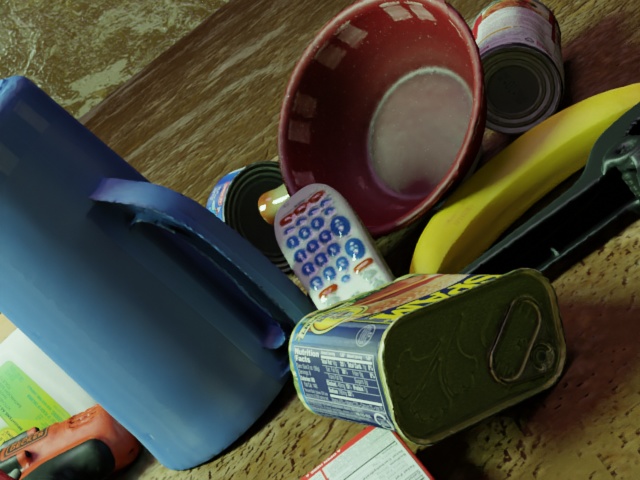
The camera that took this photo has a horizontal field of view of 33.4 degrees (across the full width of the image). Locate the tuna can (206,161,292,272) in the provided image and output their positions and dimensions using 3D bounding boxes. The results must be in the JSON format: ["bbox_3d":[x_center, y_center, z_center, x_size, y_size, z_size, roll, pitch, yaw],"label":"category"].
[{"bbox_3d":[-0.044,-0.016,0.815,0.086,0.086,0.034,-49,20,-29],"label":"tuna can"}]

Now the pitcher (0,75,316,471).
[{"bbox_3d":[-0.125,0.015,0.646,0.149,0.242,0.145,-44,22,2],"label":"pitcher"}]

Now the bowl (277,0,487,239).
[{"bbox_3d":[0.049,-0.075,0.680,0.162,0.055,0.162,-12,72,39],"label":"bowl"}]

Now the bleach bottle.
[{"bbox_3d":[-0.264,0.179,0.781,0.251,0.102,0.068,-46,-5,-1],"label":"bleach bottle"}]

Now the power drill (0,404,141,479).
[{"bbox_3d":[-0.203,0.183,0.655,0.184,0.057,0.187,-29,17,5],"label":"power drill"}]

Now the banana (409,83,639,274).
[{"bbox_3d":[0.116,-0.026,0.626,0.197,0.037,0.070,-44,32,-12],"label":"banana"}]

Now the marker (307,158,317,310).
[{"bbox_3d":[-0.005,0.001,0.708,0.020,0.020,0.121,-24,62,36],"label":"marker"}]

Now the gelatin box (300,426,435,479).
[{"bbox_3d":[0.019,0.123,0.464,0.073,0.030,0.089,-38,18,-4],"label":"gelatin box"}]

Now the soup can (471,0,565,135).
[{"bbox_3d":[0.138,-0.126,0.760,0.069,0.068,0.102,-29,21,25],"label":"soup can"}]

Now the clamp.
[{"bbox_3d":[0.157,-0.029,0.550,0.165,0.036,0.209,-17,26,50],"label":"clamp"}]

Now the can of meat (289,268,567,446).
[{"bbox_3d":[0.047,0.050,0.494,0.101,0.057,0.084,-19,8,-31],"label":"can of meat"}]

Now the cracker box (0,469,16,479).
[{"bbox_3d":[-0.107,0.178,0.340,0.214,0.072,0.164,24,57,26],"label":"cracker box"}]

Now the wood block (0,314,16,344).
[{"bbox_3d":[-0.211,0.071,0.917,0.091,0.090,0.205,-19,27,46],"label":"wood block"}]
